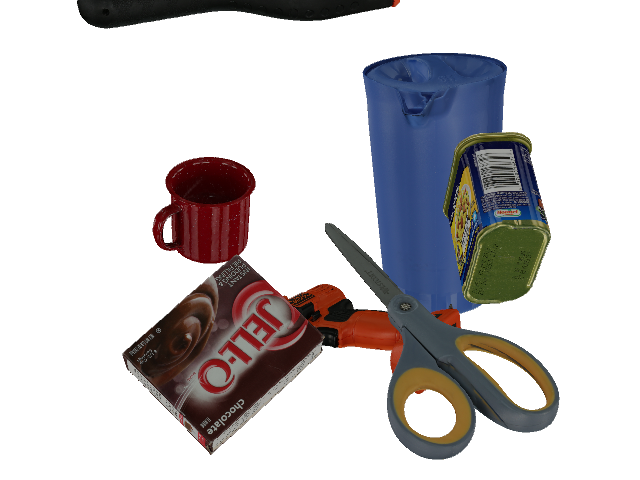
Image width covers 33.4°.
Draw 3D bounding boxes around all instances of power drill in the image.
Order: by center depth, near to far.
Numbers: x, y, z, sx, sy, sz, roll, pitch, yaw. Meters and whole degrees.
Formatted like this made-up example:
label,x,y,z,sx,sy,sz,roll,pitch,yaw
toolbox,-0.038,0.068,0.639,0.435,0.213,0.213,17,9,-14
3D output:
label,x,y,z,sx,sy,sz,roll,pitch,yaw
power drill,0.023,0.093,0.997,0.188,0.057,0.184,9,21,30

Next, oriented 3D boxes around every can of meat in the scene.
label,x,y,z,sx,sy,sz,roll,pitch,yaw
can of meat,0.128,-0.014,0.778,0.057,0.084,0.102,-2,-36,-4

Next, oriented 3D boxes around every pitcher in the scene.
label,x,y,z,sx,sy,sz,roll,pitch,yaw
pitcher,0.116,-0.059,1.044,0.149,0.243,0.145,-14,25,-24

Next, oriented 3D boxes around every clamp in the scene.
label,x,y,z,sx,sy,sz,roll,pitch,yaw
clamp,-0.044,-0.141,0.578,0.171,0.039,0.120,6,41,12

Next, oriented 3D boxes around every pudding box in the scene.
label,x,y,z,sx,sy,sz,roll,pitch,yaw
pudding box,-0.067,0.079,0.748,0.090,0.113,0.039,42,-19,17

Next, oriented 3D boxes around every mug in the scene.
label,x,y,z,sx,sy,sz,roll,pitch,yaw
mug,-0.125,-0.025,1.121,0.117,0.081,0.093,-28,48,-36

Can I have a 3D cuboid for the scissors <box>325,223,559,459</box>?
label,x,y,z,sx,sy,sz,roll,pitch,yaw
scissors,0.039,0.054,0.595,0.096,0.016,0.202,-33,46,-29
